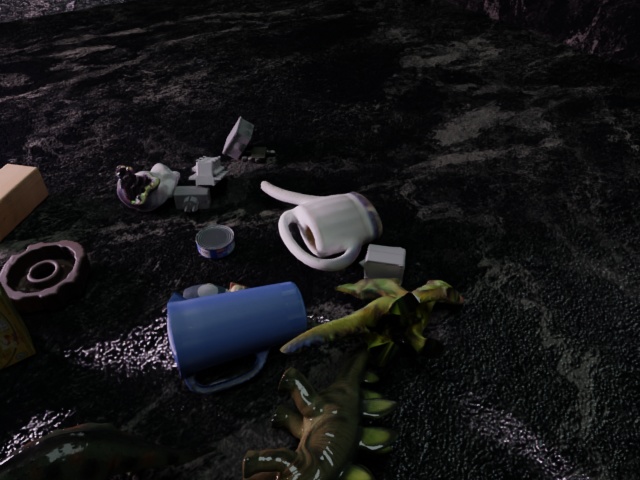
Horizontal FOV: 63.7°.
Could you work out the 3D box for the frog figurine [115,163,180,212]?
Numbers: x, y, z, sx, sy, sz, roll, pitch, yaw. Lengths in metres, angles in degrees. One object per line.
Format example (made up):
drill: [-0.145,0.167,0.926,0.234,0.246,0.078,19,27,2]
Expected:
frog figurine: [-0.430,-0.135,1.310,0.137,0.122,0.160,-1,4,11]

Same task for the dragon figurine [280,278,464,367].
dragon figurine: [0.104,0.130,0.970,0.411,0.121,0.244,-4,10,-16]

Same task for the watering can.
watering can: [0.004,-0.060,1.198,0.225,0.101,0.355,-15,44,-18]
